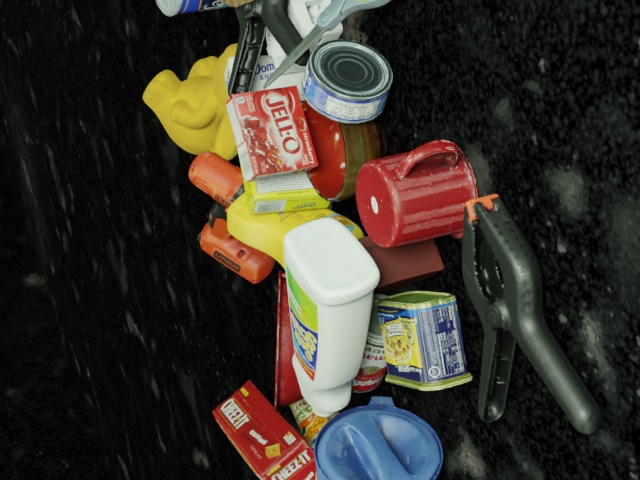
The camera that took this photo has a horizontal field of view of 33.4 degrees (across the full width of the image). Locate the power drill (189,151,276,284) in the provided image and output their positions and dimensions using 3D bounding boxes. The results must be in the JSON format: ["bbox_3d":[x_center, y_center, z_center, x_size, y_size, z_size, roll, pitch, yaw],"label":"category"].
[{"bbox_3d":[-0.085,-0.016,1.349,0.184,0.057,0.188,36,153,10],"label":"power drill"}]

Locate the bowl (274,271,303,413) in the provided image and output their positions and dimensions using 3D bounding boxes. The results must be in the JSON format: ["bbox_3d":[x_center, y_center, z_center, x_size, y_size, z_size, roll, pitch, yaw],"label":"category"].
[{"bbox_3d":[-0.023,0.116,1.211,0.162,0.055,0.162,-179,91,-88],"label":"bowl"}]

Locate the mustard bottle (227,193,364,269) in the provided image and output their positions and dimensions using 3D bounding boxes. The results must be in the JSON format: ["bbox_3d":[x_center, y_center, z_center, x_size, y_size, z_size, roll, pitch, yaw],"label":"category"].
[{"bbox_3d":[-0.008,0.002,1.172,0.192,0.096,0.058,33,135,34],"label":"mustard bottle"}]

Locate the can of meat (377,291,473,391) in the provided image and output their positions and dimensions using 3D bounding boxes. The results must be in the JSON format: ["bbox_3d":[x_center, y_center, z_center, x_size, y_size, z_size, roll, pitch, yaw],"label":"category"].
[{"bbox_3d":[0.099,0.097,1.045,0.102,0.057,0.084,179,80,-66],"label":"can of meat"}]

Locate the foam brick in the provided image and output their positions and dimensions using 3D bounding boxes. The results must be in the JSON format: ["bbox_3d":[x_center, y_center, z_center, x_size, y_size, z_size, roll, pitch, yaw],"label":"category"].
[{"bbox_3d":[0.070,0.019,1.041,0.051,0.078,0.053,139,116,-68],"label":"foam brick"}]

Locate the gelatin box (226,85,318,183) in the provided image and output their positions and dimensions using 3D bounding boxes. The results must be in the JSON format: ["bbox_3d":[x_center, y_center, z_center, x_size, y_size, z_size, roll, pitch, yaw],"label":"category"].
[{"bbox_3d":[-0.049,-0.109,1.084,0.030,0.073,0.089,-27,76,65],"label":"gelatin box"}]

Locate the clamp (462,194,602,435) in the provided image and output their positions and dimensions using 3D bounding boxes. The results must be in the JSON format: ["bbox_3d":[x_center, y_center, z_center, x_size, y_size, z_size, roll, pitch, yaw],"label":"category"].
[{"bbox_3d":[0.167,0.066,0.898,0.165,0.036,0.210,1,104,66],"label":"clamp"}]

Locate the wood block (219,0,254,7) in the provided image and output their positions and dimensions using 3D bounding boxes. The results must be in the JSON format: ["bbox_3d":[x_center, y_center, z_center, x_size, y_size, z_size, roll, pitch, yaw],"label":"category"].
[{"bbox_3d":[-0.082,-0.352,1.064,0.090,0.090,0.206,-9,73,43],"label":"wood block"}]

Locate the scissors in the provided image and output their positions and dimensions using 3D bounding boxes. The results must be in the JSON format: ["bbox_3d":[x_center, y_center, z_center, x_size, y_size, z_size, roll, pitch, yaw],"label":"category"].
[{"bbox_3d":[0.011,-0.228,1.008,0.202,0.016,0.096,-27,59,36],"label":"scissors"}]

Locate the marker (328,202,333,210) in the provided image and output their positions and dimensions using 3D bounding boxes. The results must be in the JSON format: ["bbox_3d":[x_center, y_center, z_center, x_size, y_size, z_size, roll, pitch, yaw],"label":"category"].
[{"bbox_3d":[0.009,-0.061,1.210,0.020,0.020,0.121,55,148,41],"label":"marker"}]

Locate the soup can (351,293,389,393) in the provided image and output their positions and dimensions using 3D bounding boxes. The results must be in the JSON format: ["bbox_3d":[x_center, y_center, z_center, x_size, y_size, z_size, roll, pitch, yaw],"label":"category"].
[{"bbox_3d":[0.051,0.111,1.147,0.068,0.068,0.102,63,153,28],"label":"soup can"}]

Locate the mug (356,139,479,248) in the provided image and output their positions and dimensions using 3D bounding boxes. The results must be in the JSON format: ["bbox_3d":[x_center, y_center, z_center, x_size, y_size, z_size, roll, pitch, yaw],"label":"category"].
[{"bbox_3d":[0.088,-0.046,0.960,0.093,0.081,0.117,64,154,27],"label":"mug"}]

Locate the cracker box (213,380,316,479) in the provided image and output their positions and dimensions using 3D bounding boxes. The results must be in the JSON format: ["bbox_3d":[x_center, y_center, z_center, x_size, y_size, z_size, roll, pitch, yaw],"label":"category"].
[{"bbox_3d":[-0.029,0.296,1.318,0.213,0.072,0.164,56,168,-31],"label":"cracker box"}]

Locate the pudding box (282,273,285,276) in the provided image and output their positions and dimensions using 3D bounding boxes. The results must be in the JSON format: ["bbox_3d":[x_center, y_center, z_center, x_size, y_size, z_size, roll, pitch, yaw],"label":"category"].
[{"bbox_3d":[-0.013,0.103,1.324,0.090,0.039,0.113,35,134,57],"label":"pudding box"}]

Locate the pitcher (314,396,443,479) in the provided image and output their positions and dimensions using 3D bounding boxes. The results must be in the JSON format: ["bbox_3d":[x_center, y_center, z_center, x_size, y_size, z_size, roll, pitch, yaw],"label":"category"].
[{"bbox_3d":[0.061,0.302,1.175,0.145,0.149,0.243,35,138,37],"label":"pitcher"}]

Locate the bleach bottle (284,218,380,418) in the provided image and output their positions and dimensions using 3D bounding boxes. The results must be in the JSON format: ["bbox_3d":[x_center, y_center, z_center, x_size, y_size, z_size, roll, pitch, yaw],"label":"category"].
[{"bbox_3d":[0.009,0.099,1.061,0.103,0.068,0.251,54,156,38],"label":"bleach bottle"}]

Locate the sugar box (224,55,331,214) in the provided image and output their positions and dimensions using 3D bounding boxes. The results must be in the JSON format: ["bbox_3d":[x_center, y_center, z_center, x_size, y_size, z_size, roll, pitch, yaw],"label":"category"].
[{"bbox_3d":[-0.046,-0.119,1.176,0.048,0.093,0.176,116,146,-63],"label":"sugar box"}]

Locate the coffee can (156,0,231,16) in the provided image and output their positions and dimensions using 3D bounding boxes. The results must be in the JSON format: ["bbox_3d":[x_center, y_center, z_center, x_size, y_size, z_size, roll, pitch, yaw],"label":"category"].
[{"bbox_3d":[-0.112,-0.311,1.195,0.103,0.140,0.103,44,141,52],"label":"coffee can"}]

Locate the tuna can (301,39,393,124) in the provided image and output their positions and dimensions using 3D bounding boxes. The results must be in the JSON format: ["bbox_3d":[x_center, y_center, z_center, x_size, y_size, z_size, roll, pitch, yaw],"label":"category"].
[{"bbox_3d":[0.027,-0.155,1.035,0.086,0.086,0.034,62,152,30],"label":"tuna can"}]

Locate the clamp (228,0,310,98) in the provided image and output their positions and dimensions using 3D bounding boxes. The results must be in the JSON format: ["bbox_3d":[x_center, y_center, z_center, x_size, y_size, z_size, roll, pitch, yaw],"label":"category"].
[{"bbox_3d":[-0.052,-0.233,1.096,0.120,0.039,0.171,-8,80,43],"label":"clamp"}]
